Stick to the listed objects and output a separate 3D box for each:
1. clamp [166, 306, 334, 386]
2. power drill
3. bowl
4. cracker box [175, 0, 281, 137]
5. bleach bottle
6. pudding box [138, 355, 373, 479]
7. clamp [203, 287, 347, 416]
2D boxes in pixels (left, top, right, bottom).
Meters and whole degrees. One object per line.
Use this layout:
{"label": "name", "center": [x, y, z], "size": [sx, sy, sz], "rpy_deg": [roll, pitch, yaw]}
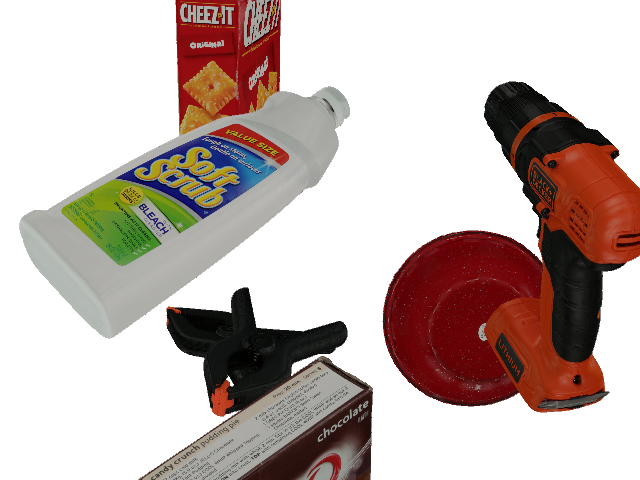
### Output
{"label": "clamp", "center": [-0.109, 0.124, 1.263], "size": [0.210, 0.036, 0.164], "rpy_deg": [15, 23, 26]}
{"label": "power drill", "center": [0.150, 0.005, 0.713], "size": [0.057, 0.188, 0.184], "rpy_deg": [-9, 35, -11]}
{"label": "bowl", "center": [0.137, 0.074, 0.935], "size": [0.162, 0.162, 0.055], "rpy_deg": [0, 7, -1]}
{"label": "cracker box", "center": [-0.087, -0.157, 1.080], "size": [0.072, 0.214, 0.164], "rpy_deg": [6, 22, 10]}
{"label": "bleach bottle", "center": [-0.083, -0.041, 0.768], "size": [0.250, 0.103, 0.068], "rpy_deg": [-38, -23, -24]}
{"label": "pudding box", "center": [-0.026, 0.118, 0.490], "size": [0.039, 0.090, 0.113], "rpy_deg": [30, 47, 34]}
{"label": "clamp", "center": [-0.064, 0.099, 0.987], "size": [0.120, 0.039, 0.171], "rpy_deg": [18, 29, 25]}
